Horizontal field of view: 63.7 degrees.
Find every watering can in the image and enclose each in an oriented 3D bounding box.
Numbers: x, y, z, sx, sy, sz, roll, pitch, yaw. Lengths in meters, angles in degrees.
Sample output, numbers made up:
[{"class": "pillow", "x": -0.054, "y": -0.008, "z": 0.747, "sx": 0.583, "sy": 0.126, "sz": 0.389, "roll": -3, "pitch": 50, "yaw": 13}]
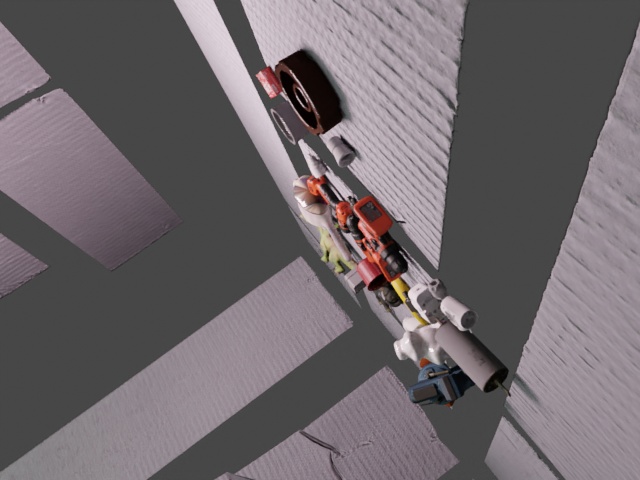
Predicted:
[{"class": "watering can", "x": 0.005, "y": -0.090, "z": 1.780, "sx": 0.352, "sy": 0.104, "sz": 0.221, "roll": 54, "pitch": 174, "yaw": 19}]

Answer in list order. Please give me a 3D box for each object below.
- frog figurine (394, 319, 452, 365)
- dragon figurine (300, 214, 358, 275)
[{"class": "frog figurine", "x": 0.288, "y": 0.286, "z": 1.385, "sx": 0.120, "sy": 0.160, "sz": 0.140, "roll": 57, "pitch": 173, "yaw": -38}, {"class": "dragon figurine", "x": 0.059, "y": 0.002, "z": 2.013, "sx": 0.416, "sy": 0.123, "sz": 0.237, "roll": 37, "pitch": 156, "yaw": 42}]
